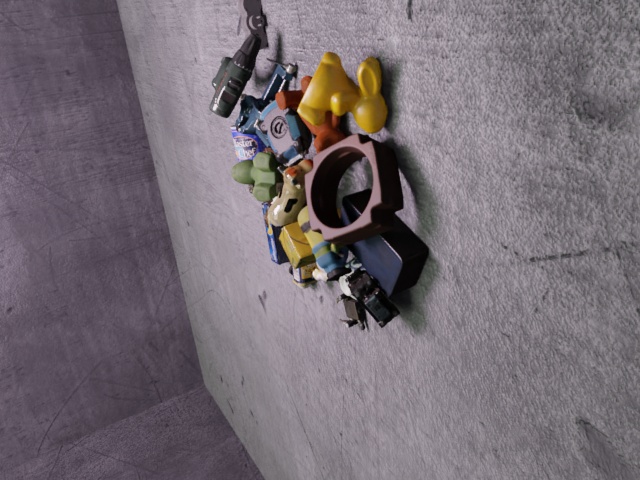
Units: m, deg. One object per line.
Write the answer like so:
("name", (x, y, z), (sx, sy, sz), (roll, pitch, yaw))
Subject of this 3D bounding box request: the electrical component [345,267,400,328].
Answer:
("electrical component", (0.118, 0.130, 1.211), (0.115, 0.058, 0.134), (47, -176, -13))

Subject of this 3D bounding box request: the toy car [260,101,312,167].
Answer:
("toy car", (-0.067, -0.262, 1.309), (0.109, 0.103, 0.161), (-31, 79, 35))

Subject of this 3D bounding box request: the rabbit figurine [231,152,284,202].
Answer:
("rabbit figurine", (-0.148, -0.182, 1.394), (0.170, 0.159, 0.121), (12, 117, 36))

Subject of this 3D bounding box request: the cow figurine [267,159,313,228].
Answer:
("cow figurine", (-0.064, -0.111, 1.292), (0.086, 0.127, 0.194), (49, 122, 27))

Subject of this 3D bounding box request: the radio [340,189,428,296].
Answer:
("radio", (0.131, 0.005, 1.185), (0.230, 0.073, 0.131), (52, 149, 37))

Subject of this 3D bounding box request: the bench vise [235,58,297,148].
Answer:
("bench vise", (-0.132, -0.364, 1.415), (0.240, 0.129, 0.224), (-59, 41, 32))

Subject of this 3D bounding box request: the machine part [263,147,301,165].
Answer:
("machine part", (-0.100, -0.198, 1.521), (0.180, 0.056, 0.179), (43, 143, 43))

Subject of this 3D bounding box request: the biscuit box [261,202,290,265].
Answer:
("biscuit box", (-0.131, -0.025, 1.689), (0.059, 0.063, 0.202), (27, 130, 57))

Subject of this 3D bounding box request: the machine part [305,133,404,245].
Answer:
("machine part", (0.069, -0.102, 1.117), (0.201, 0.087, 0.201), (-22, 67, 40))

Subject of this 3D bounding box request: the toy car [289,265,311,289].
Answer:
("toy car", (-0.051, 0.058, 1.595), (0.074, 0.056, 0.201), (45, 141, 41))

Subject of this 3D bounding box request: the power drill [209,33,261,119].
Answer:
("power drill", (-0.227, -0.446, 1.446), (0.232, 0.086, 0.207), (-62, 28, 12))

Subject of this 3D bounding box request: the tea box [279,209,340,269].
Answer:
("tea box", (-0.003, -0.004, 1.327), (0.098, 0.170, 0.068), (60, 154, 19))

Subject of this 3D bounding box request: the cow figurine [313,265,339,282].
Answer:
("cow figurine", (0.016, 0.030, 1.429), (0.098, 0.068, 0.167), (11, 120, 55))

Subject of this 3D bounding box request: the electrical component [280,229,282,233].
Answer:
("electrical component", (-0.086, -0.028, 1.613), (0.075, 0.048, 0.119), (11, 117, 61))

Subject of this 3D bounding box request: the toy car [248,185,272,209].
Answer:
("toy car", (-0.139, -0.128, 1.606), (0.202, 0.089, 0.053), (47, 143, 39))

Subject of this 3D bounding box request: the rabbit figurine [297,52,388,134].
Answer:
("rabbit figurine", (0.064, -0.287, 1.069), (0.173, 0.122, 0.162), (32, 116, -4))

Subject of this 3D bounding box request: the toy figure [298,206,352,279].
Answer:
("toy figure", (0.012, 0.000, 1.231), (0.082, 0.089, 0.180), (-27, 74, 29))

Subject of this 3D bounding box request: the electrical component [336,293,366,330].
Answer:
("electrical component", (0.081, 0.188, 1.430), (0.078, 0.045, 0.102), (17, 121, 61))

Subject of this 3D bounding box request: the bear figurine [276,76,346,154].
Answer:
("bear figurine", (-0.002, -0.254, 1.212), (0.120, 0.132, 0.195), (-14, 88, 40))
